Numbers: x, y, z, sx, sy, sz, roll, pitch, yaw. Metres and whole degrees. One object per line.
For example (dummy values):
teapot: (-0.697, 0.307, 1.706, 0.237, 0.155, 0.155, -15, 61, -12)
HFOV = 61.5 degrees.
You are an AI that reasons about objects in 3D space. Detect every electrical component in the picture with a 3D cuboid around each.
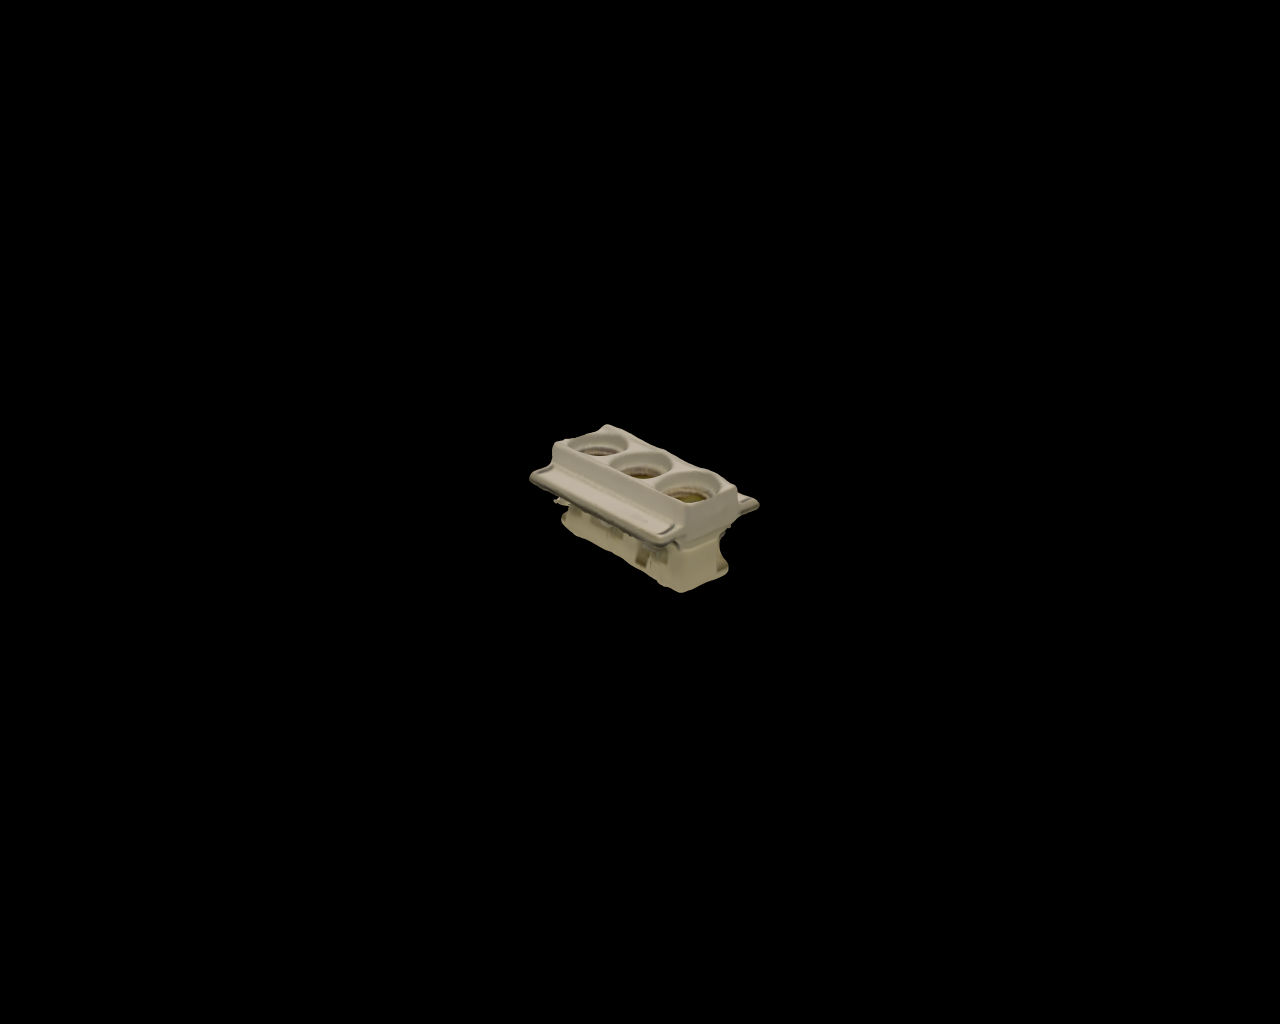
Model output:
electrical component: (0.001, -0.003, 0.650, 0.079, 0.063, 0.121, -21, 33, -36)
